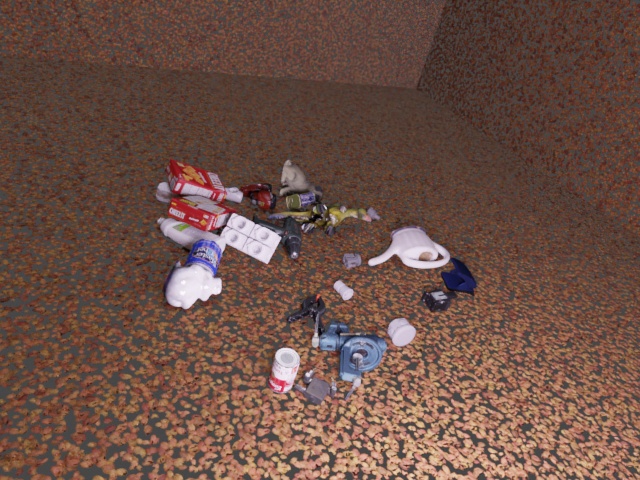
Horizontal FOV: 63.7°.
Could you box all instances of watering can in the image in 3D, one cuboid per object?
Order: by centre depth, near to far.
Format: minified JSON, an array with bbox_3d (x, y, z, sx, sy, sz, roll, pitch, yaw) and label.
[{"bbox_3d":[0.335,0.033,2.024,0.348,0.102,0.229,1,33,-13],"label":"watering can"}]

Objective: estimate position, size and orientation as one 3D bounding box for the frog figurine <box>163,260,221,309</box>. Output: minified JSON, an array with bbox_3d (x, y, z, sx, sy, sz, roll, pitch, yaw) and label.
[{"bbox_3d":[-0.379,0.141,1.534,0.159,0.138,0.122,18,-9,-2],"label":"frog figurine"}]

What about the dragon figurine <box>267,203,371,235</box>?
[{"bbox_3d":[0.006,-0.107,2.125,0.410,0.121,0.245,6,13,9],"label":"dragon figurine"}]
